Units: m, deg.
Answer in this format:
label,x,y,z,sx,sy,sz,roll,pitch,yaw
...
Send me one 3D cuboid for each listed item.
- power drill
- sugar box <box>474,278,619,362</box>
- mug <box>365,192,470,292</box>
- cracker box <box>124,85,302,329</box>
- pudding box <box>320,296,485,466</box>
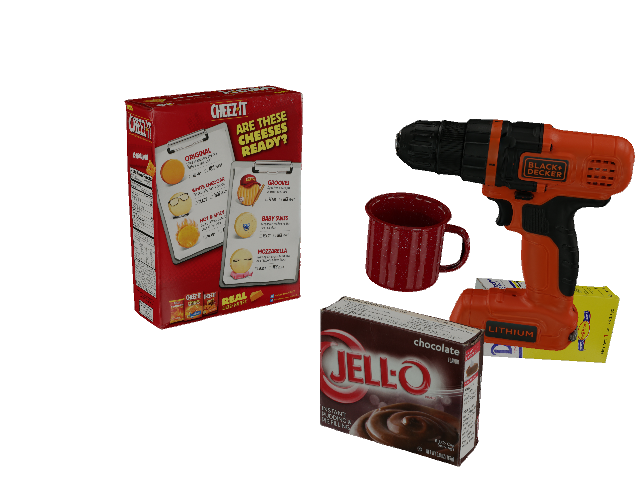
label,x,y,z,sx,sy,sz,roll,pitch,yaw
power drill,0.148,-0.007,0.865,0.184,0.188,0.057,7,29,12
sugar box,0.277,0.101,1.338,0.176,0.093,0.048,3,18,-11
mug,0.104,0.005,1.161,0.117,0.081,0.093,6,26,6
cracker box,-0.102,-0.036,1.041,0.163,0.214,0.072,-11,20,-34
pudding box,0.054,0.094,0.733,0.114,0.090,0.039,10,22,28
